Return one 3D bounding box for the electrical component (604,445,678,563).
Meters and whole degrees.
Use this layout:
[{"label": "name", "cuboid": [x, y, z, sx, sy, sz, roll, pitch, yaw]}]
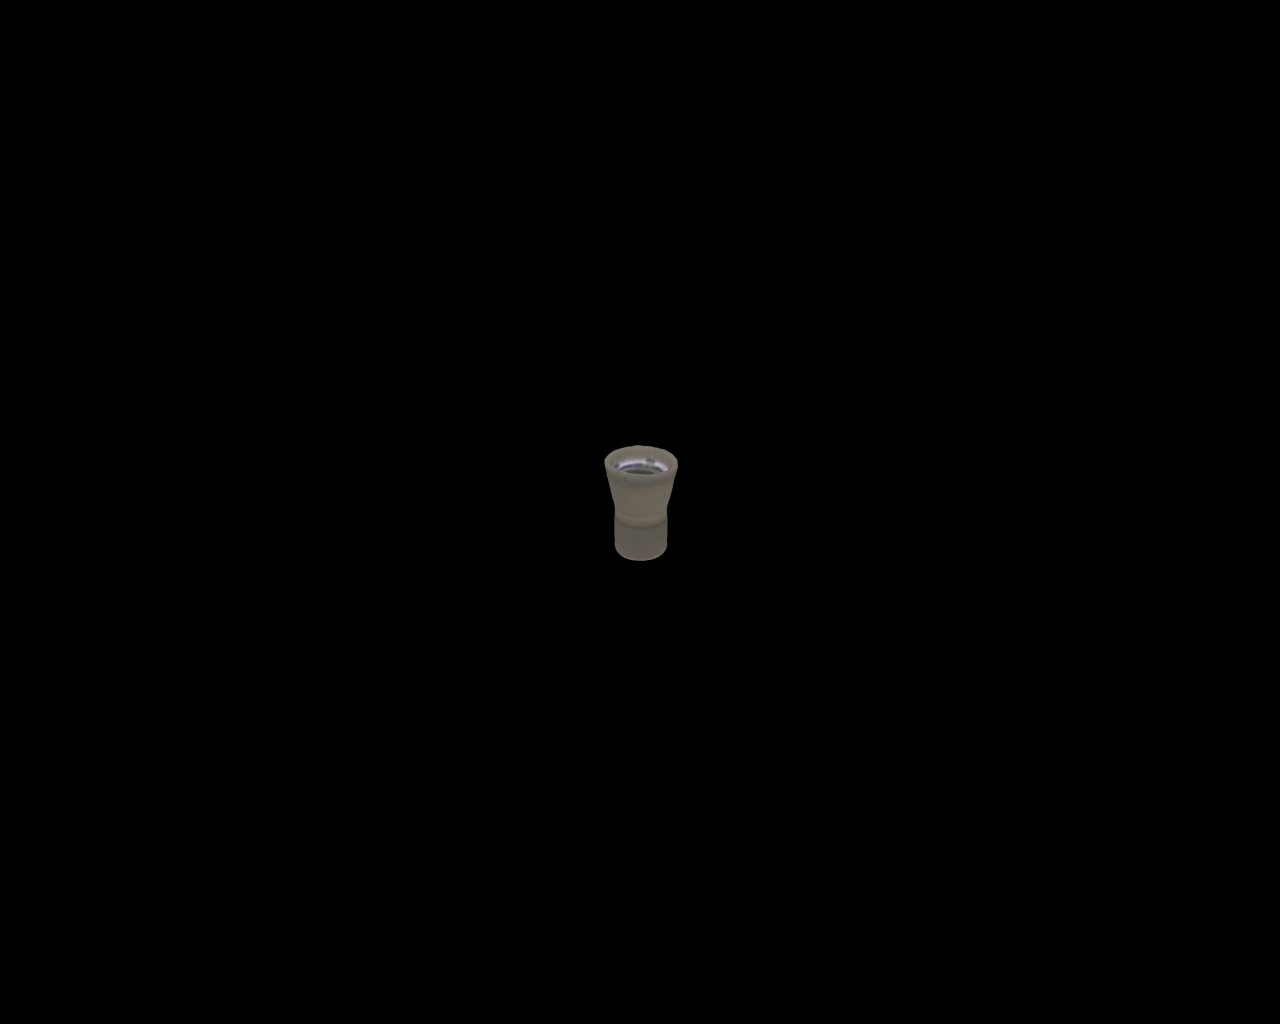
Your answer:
[{"label": "electrical component", "cuboid": [0.001, -0.003, 0.650, 0.044, 0.065, 0.044, 0, 28, 0]}]
